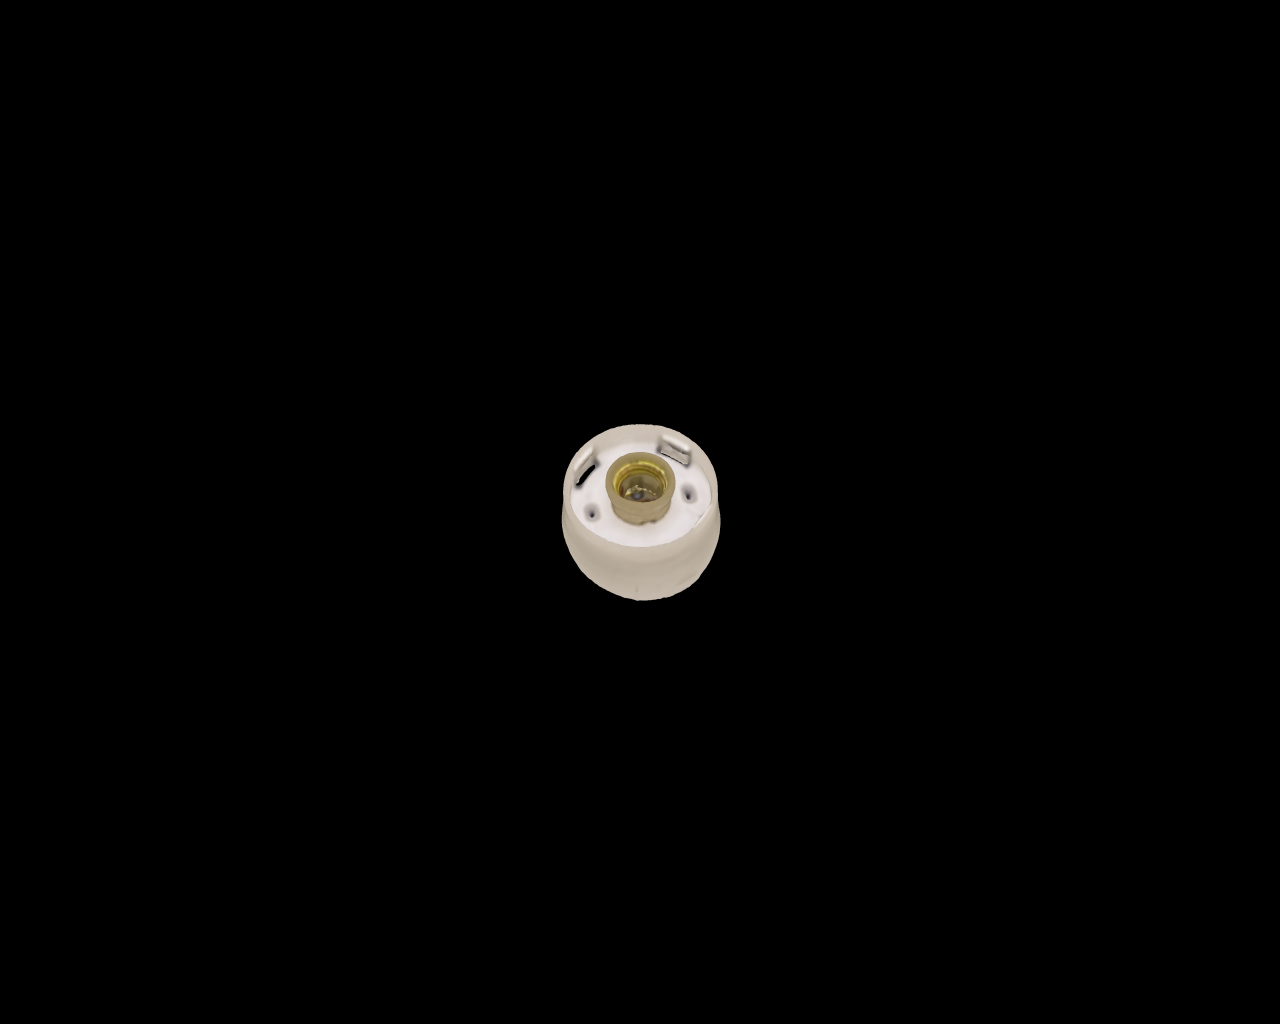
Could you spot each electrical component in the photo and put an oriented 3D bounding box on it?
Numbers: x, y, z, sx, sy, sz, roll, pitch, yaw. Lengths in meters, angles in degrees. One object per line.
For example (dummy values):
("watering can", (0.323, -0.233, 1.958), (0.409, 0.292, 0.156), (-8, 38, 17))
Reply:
("electrical component", (0.001, -0.003, 0.650), (0.099, 0.099, 0.064), (0, -32, 0))
